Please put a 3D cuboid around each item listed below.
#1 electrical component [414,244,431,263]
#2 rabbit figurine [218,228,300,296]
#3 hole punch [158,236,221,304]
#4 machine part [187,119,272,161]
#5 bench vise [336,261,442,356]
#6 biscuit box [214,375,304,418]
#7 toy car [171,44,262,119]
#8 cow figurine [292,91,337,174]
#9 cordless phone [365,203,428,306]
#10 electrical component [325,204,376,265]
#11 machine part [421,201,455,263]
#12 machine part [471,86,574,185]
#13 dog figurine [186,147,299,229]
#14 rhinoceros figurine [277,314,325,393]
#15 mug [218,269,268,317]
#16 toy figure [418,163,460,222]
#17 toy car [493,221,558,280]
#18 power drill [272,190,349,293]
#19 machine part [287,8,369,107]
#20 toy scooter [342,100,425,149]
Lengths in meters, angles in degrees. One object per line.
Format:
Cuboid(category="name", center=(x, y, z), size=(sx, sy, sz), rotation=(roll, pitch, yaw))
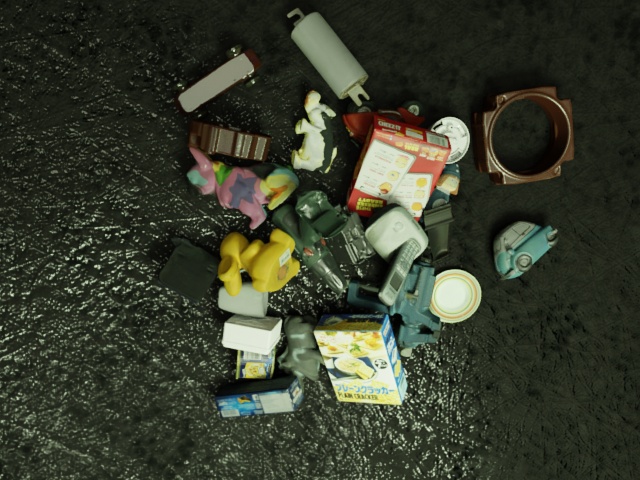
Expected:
Cuboid(category="electrical component", center=(0.219, 0.019, 1.246), size=(0.094, 0.021, 0.063), rotation=(18, 100, -8))
Cuboid(category="rabbit figurine", center=(-0.152, 0.048, 1.168), size=(0.173, 0.121, 0.162), rotation=(27, 64, 26))
Cuboid(category="hole punch", center=(-0.291, 0.073, 1.199), size=(0.142, 0.092, 0.116), rotation=(31, 68, -6))
Cuboid(category="machine part", center=(-0.184, -0.205, 1.103), size=(0.179, 0.179, 0.056), rotation=(11, 103, -6))
Cuboid(category="bench vise", center=(0.161, 0.145, 1.224), size=(0.241, 0.129, 0.223), rotation=(12, 111, 14))
Cuboid(category="biscuit box", center=(-0.142, 0.360, 1.232), size=(0.203, 0.063, 0.059), rotation=(-13, 101, 24))
Cuboid(category="toy car", center=(-0.217, -0.331, 1.133), size=(0.202, 0.053, 0.089), rotation=(-32, 106, 7))
Cuboid(category="cow figurine", center=(-0.003, -0.231, 1.159), size=(0.098, 0.068, 0.167), rotation=(10, 104, -12))
Cuboid(category="cordless phone", center=(0.140, 0.031, 1.118), size=(0.146, 0.089, 0.184), rotation=(46, 58, -35))
Cuboid(category="electrical component", center=(0.048, -0.014, 1.177), size=(0.058, 0.115, 0.134), rotation=(-33, 103, -26))
Cuboid(category="machine part", center=(0.262, -0.017, 1.190), size=(0.084, 0.039, 0.138), rotation=(-21, 125, -17))
Cuboid(category="machine part", center=(0.445, -0.228, 1.181), size=(0.202, 0.087, 0.200), rotation=(-9, 102, -1))
Cuboid(category="dog figurine", center=(-0.177, -0.135, 1.148), size=(0.219, 0.108, 0.191), rotation=(44, 96, -8))
Cuboid(category="rhinoceros figurine", center=(-0.045, 0.267, 1.250), size=(0.112, 0.073, 0.190), rotation=(-3, 101, -5))
Cuboid(category="mug", center=(-0.174, 0.120, 1.212), size=(0.107, 0.081, 0.109), rotation=(0, 91, 0))
Cuboid(category="toy figure", center=(0.273, -0.103, 1.210), size=(0.064, 0.058, 0.154), rotation=(18, 103, -52))
Cuboid(category="toy car", center=(0.453, 0.011, 1.222), size=(0.161, 0.109, 0.103), rotation=(-42, 83, -4))
Cuboid(category="power drill", center=(-0.002, -0.003, 1.132), size=(0.086, 0.207, 0.232), rotation=(-39, 79, -18))
Cuboid(category="machine part", center=(0.020, -0.380, 1.111), size=(0.079, 0.079, 0.243), rotation=(-38, 88, 4))
Cuboid(category="toy scooter", center=(0.138, -0.234, 1.167), size=(0.184, 0.075, 0.135), rotation=(-2, 103, -8))
